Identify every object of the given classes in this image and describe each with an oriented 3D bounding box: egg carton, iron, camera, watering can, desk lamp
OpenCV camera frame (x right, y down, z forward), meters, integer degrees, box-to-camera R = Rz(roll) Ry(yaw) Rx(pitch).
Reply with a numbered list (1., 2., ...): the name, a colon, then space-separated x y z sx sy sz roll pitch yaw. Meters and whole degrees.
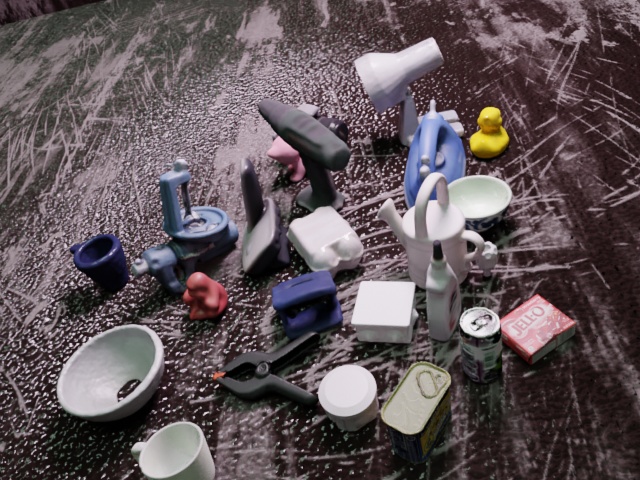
1. egg carton: 0.009 0.004 1.031 0.107 0.069 0.150 -27 42 -12
2. iron: 0.208 -0.144 1.075 0.118 0.142 0.258 -1 43 18
3. camera: -0.017 -0.244 1.294 0.136 0.101 0.143 15 49 31
4. watering can: 0.172 -0.019 0.907 0.172 0.194 0.101 0 43 18
5. desk lamp: 0.189 -0.311 1.214 0.203 0.214 0.118 -12 41 5

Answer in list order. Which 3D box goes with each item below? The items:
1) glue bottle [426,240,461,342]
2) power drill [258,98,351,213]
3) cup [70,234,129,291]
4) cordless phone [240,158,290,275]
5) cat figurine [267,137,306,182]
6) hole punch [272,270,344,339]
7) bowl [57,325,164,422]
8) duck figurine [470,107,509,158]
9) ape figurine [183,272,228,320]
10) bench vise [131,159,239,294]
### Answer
1. glue bottle: 0.175 0.066 0.827 0.037 0.173 0.078 7 46 25
2. power drill: -0.024 -0.158 1.116 0.076 0.209 0.228 -38 45 -23
3. cup: -0.421 0.049 1.102 0.117 0.095 0.092 7 46 25
4. cordless phone: -0.120 -0.043 1.037 0.094 0.185 0.147 -15 41 1
5. cat figurine: -0.047 -0.191 1.231 0.128 0.118 0.067 -16 41 0
6. hole punch: -0.027 0.091 0.929 0.108 0.091 0.101 -19 41 -3
7. bowl: -0.312 0.219 0.892 0.167 0.075 0.167 -9 41 8
8. duck figurine: 0.343 -0.225 1.165 0.077 0.086 0.105 12 48 29
9. ape figurine: -0.201 0.092 0.984 0.076 0.092 0.077 -35 44 -20
10. bench vise: -0.249 -0.021 1.027 0.121 0.220 0.208 9 47 27
